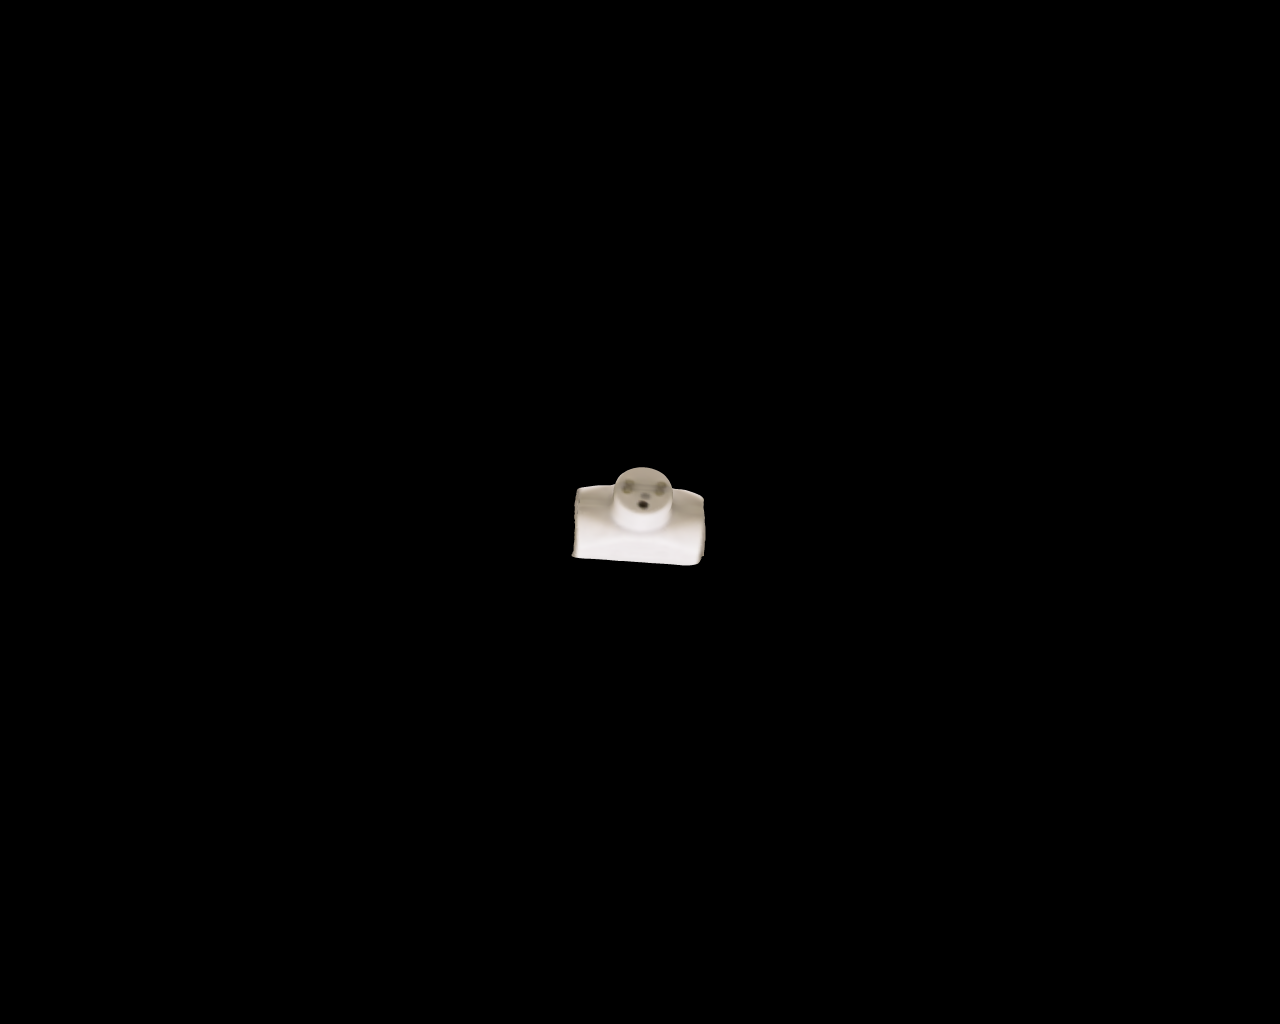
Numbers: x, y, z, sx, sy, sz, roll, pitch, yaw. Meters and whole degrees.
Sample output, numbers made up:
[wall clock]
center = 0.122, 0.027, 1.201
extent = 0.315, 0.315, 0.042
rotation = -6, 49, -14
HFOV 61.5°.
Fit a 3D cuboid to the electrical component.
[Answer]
[electrical component]
center = 0.001, -0.003, 0.650
extent = 0.077, 0.044, 0.079
rotation = 4, -39, -4
